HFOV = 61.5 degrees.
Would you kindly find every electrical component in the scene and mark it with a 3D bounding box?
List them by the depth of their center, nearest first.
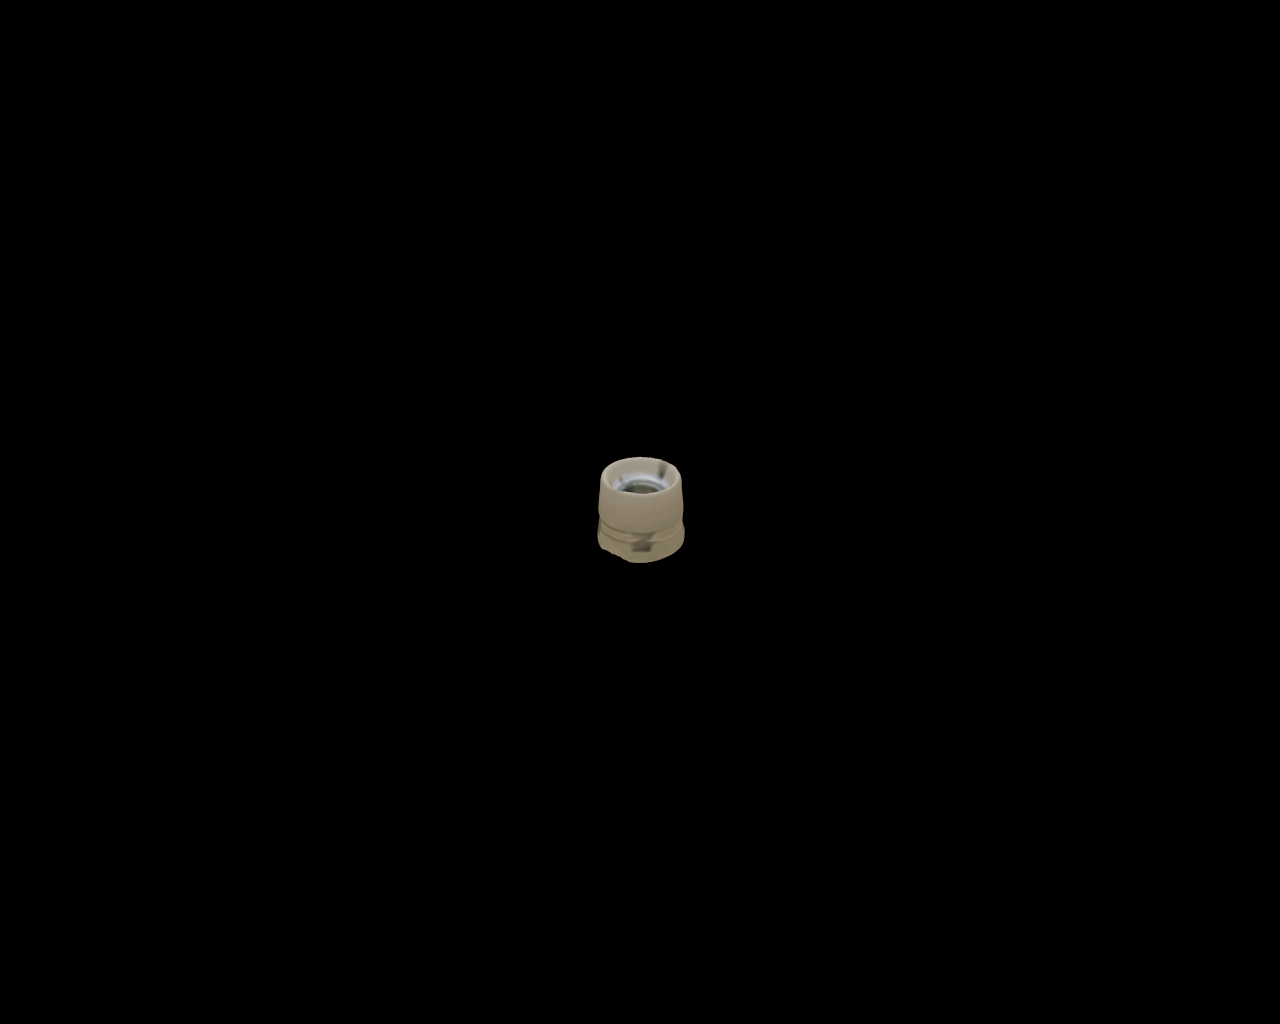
[{"bbox_3d":[0.001,-0.003,0.650,0.055,0.047,0.055,0,31,0],"label":"electrical component"}]
